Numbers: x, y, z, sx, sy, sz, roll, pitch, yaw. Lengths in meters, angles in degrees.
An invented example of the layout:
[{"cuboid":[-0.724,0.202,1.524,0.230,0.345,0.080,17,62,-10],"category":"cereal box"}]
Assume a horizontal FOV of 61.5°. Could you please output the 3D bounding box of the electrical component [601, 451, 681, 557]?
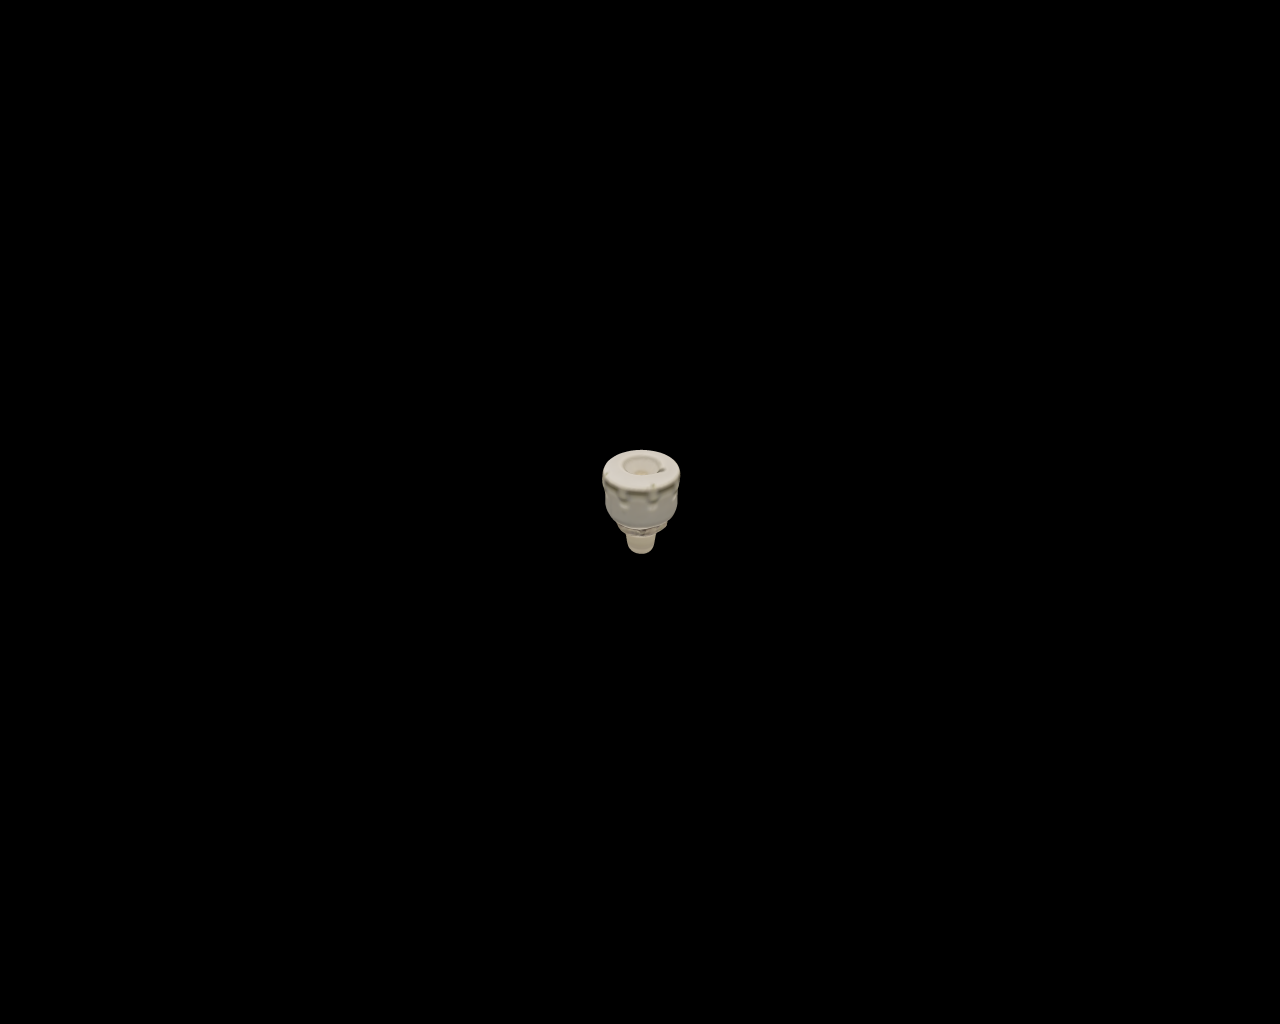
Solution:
[{"cuboid":[0.001,-0.003,0.650,0.048,0.062,0.048,0,32,0],"category":"electrical component"}]
